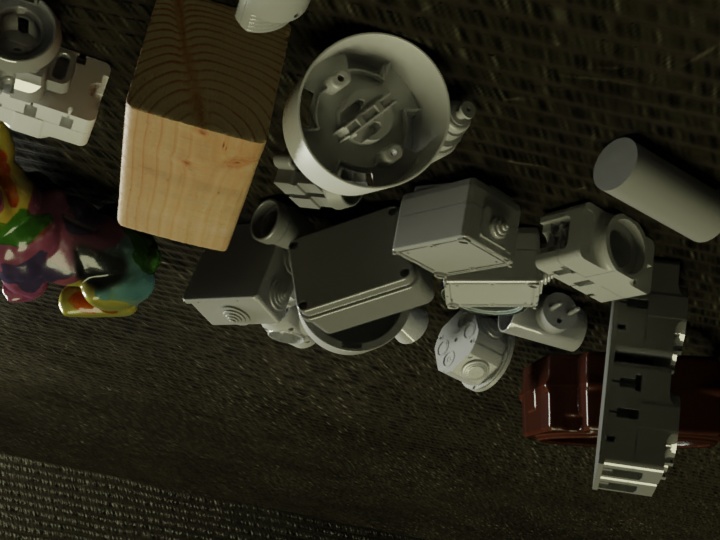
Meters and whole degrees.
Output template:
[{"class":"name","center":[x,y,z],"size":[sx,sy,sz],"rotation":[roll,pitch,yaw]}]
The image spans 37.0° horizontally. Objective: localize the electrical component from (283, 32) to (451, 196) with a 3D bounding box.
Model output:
[{"class":"electrical component","center":[0.002,-0.098,0.699],"size":[0.099,0.099,0.064],"rotation":[19,163,-21]}]

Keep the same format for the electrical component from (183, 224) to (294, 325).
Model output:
[{"class":"electrical component","center":[-0.106,0.005,1.012],"size":[0.100,0.099,0.048],"rotation":[-3,142,32]}]

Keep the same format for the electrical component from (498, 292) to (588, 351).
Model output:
[{"class":"electrical component","center":[0.185,0.045,1.044],"size":[0.077,0.043,0.079],"rotation":[16,159,-12]}]

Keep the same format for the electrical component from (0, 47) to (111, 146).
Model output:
[{"class":"electrical component","center":[-0.236,-0.132,0.788],"size":[0.089,0.050,0.056],"rotation":[17,158,-17]}]

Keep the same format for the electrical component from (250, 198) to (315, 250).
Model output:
[{"class":"electrical component","center":[-0.068,-0.038,0.964],"size":[0.040,0.040,0.046],"rotation":[-10,156,44]}]

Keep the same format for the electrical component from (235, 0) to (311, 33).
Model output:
[{"class":"electrical component","center":[-0.047,-0.166,0.618],"size":[0.043,0.043,0.081],"rotation":[15,159,-11]}]

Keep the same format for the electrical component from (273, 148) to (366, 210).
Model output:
[{"class":"electrical component","center":[-0.029,-0.073,0.847],"size":[0.055,0.048,0.066],"rotation":[8,161,30]}]

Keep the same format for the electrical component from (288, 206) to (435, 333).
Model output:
[{"class":"electrical component","center":[0.000,0.000,0.935],"size":[0.113,0.078,0.057],"rotation":[-18,153,16]}]

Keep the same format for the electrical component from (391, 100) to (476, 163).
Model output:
[{"class":"electrical component","center":[0.052,-0.098,0.746],"size":[0.040,0.040,0.078],"rotation":[21,157,-26]}]

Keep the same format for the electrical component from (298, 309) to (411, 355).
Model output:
[{"class":"electrical component","center":[-0.009,0.029,1.019],"size":[0.108,0.108,0.060],"rotation":[13,165,-5]}]

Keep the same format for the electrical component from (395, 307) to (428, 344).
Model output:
[{"class":"electrical component","center":[0.035,0.044,1.123],"size":[0.044,0.044,0.065],"rotation":[-8,147,41]}]

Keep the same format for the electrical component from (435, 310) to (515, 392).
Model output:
[{"class":"electrical component","center":[0.120,0.082,1.126],"size":[0.051,0.080,0.080],"rotation":[27,154,-24]}]

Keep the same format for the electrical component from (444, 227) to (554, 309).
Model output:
[{"class":"electrical component","center":[0.121,-0.005,0.934],"size":[0.096,0.061,0.061],"rotation":[0,158,7]}]

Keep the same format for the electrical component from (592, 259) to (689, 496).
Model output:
[{"class":"electrical component","center":[0.245,0.094,0.939],"size":[0.060,0.186,0.105],"rotation":[6,159,12]}]

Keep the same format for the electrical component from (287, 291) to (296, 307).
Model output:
[{"class":"electrical component","center":[-0.077,0.017,1.103],"size":[0.043,0.043,0.081],"rotation":[25,155,-33]}]

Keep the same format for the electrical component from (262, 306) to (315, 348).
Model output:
[{"class":"electrical component","center":[-0.062,0.055,1.191],"size":[0.079,0.044,0.077],"rotation":[-1,156,26]}]

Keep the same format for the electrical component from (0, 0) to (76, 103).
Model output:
[{"class":"electrical component","center":[-0.232,-0.152,0.726],"size":[0.078,0.058,0.057],"rotation":[16,161,-13]}]

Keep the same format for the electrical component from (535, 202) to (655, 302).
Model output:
[{"class":"electrical component","center":[0.196,-0.014,0.878],"size":[0.089,0.050,0.056],"rotation":[25,155,-33]}]

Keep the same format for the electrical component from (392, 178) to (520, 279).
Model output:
[{"class":"electrical component","center":[0.083,-0.037,0.860],"size":[0.062,0.061,0.096],"rotation":[27,155,-37]}]
